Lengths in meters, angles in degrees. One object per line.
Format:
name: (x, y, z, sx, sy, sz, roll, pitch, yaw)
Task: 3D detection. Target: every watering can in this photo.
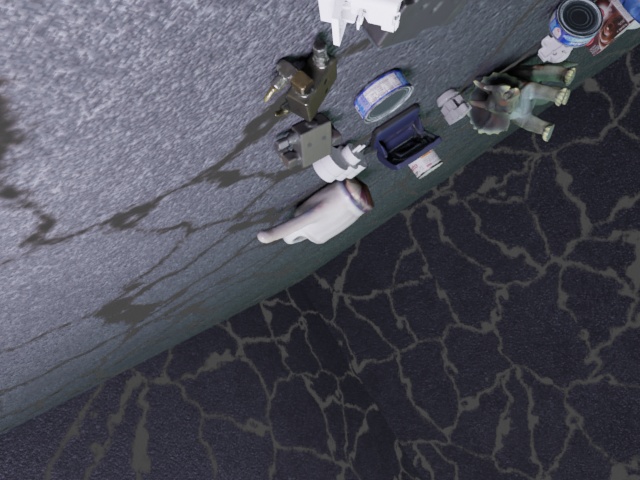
watering can: (0.003, -0.057, 1.135, 0.223, 0.104, 0.348, -36, 173, 15)

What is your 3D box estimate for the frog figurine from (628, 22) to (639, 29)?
frog figurine: (0.679, -0.515, 1.147, 0.159, 0.122, 0.138, 2, -173, 9)
